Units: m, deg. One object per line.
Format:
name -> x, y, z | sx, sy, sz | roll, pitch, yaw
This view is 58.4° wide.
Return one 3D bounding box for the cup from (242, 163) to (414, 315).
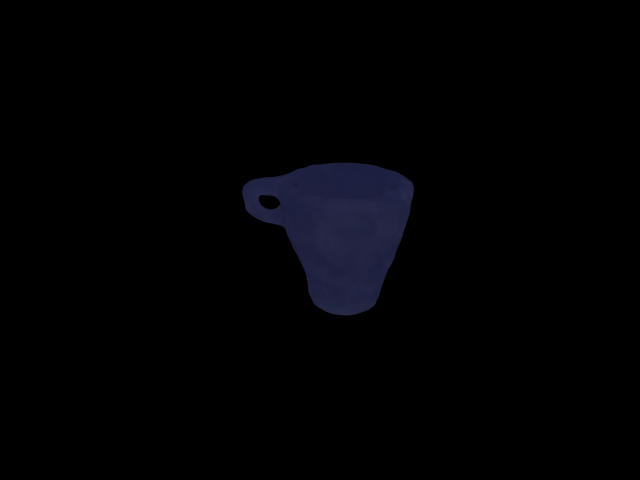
cup -> 0.004, 0.001, 0.400 | 0.117, 0.095, 0.092 | 4, 24, 10
